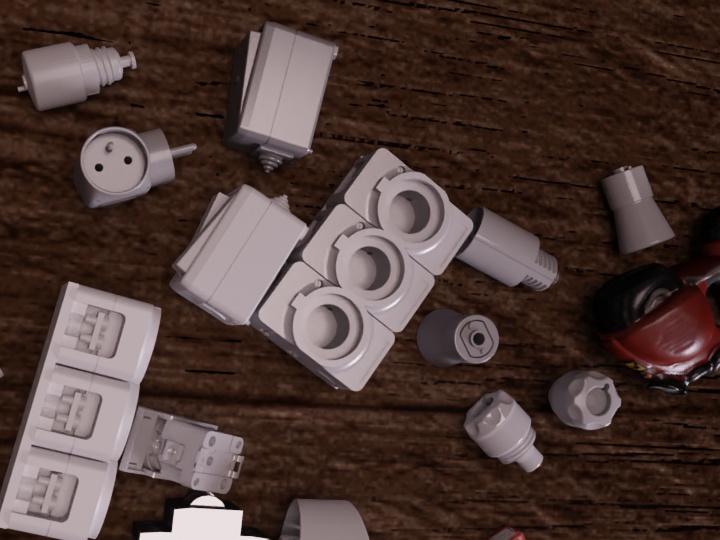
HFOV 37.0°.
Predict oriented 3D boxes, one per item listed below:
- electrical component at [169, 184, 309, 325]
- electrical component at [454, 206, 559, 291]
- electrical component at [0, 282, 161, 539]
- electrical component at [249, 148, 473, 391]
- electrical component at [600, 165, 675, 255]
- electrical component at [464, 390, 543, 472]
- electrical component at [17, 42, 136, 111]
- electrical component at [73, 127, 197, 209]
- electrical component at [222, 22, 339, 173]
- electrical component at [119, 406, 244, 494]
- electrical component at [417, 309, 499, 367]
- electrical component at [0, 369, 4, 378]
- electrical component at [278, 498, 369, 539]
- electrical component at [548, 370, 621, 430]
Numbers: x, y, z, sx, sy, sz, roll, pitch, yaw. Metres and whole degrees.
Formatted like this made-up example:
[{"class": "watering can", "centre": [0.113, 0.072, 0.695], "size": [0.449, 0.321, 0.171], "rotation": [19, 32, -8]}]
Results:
[{"class": "electrical component", "centre": [-0.084, -0.017, 0.737], "size": [0.061, 0.062, 0.096], "rotation": [34, 78, -14]}, {"class": "electrical component", "centre": [0.115, -0.011, 0.811], "size": [0.081, 0.043, 0.043], "rotation": [27, 79, -15]}, {"class": "electrical component", "centre": [-0.179, 0.089, 0.686], "size": [0.062, 0.089, 0.150], "rotation": [17, 82, -17]}, {"class": "electrical component", "centre": [0.000, 0.000, 0.763], "size": [0.089, 0.062, 0.150], "rotation": [39, 77, -13]}, {"class": "electrical component", "centre": [0.216, -0.049, 0.848], "size": [0.044, 0.044, 0.065], "rotation": [-19, 89, -18]}, {"class": "electrical component", "centre": [0.111, 0.123, 0.803], "size": [0.043, 0.043, 0.062], "rotation": [-46, 102, -15]}, {"class": "electrical component", "centre": [-0.190, -0.132, 0.719], "size": [0.078, 0.040, 0.040], "rotation": [-16, 92, -18]}, {"class": "electrical component", "centre": [-0.147, -0.071, 0.711], "size": [0.079, 0.077, 0.043], "rotation": [-17, 92, -18]}, {"class": "electrical component", "centre": [-0.062, -0.116, 0.749], "size": [0.061, 0.062, 0.096], "rotation": [16, 83, -17]}, {"class": "electrical component", "centre": [-0.116, 0.120, 0.712], "size": [0.081, 0.064, 0.042], "rotation": [28, 77, -57]}, {"class": "electrical component", "centre": [0.073, 0.050, 0.782], "size": [0.044, 0.065, 0.044], "rotation": [1, 87, -18]}, {"class": "electrical component", "centre": [-0.259, 0.077, 0.685], "size": [0.062, 0.043, 0.043], "rotation": [-33, 97, -18]}, {"class": "electrical component", "centre": [-0.025, 0.204, 0.727], "size": [0.064, 0.099, 0.099], "rotation": [11, 84, -11]}, {"class": "electrical component", "centre": [0.164, 0.097, 0.811], "size": [0.043, 0.062, 0.043], "rotation": [1, 87, -18]}]
